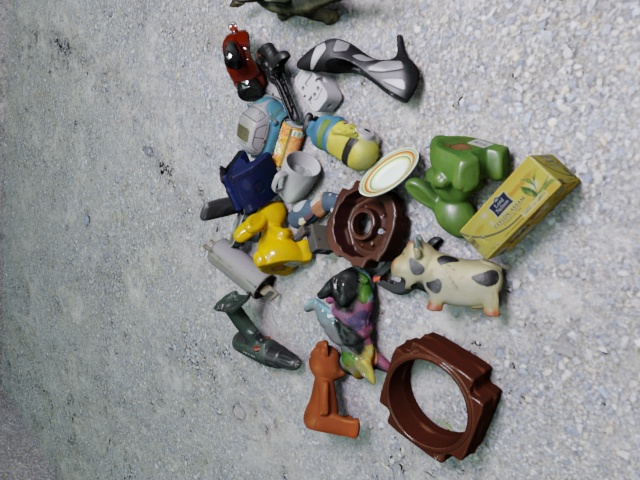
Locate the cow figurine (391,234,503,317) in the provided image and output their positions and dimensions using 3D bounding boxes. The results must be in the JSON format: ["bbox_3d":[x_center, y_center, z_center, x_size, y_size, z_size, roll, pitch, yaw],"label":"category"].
[{"bbox_3d":[0.221,0.059,0.946,0.195,0.085,0.127,6,96,19],"label":"cow figurine"}]

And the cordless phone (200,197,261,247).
[{"bbox_3d":[-0.220,-0.044,1.296,0.089,0.184,0.146,40,122,25],"label":"cordless phone"}]

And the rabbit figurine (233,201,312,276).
[{"bbox_3d":[-0.116,-0.011,1.248,0.122,0.162,0.173,-35,55,53],"label":"rabbit figurine"}]

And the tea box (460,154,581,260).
[{"bbox_3d":[0.317,-0.052,0.856,0.068,0.098,0.169,51,126,23],"label":"tea box"}]

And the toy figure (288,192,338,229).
[{"bbox_3d":[-0.010,-0.068,1.177,0.154,0.057,0.064,-27,54,44],"label":"toy figure"}]

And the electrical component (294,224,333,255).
[{"bbox_3d":[-0.003,-0.003,1.166,0.045,0.102,0.078,-34,64,45],"label":"electrical component"}]

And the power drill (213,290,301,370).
[{"bbox_3d":[-0.160,0.225,1.330,0.232,0.086,0.207,0,130,50],"label":"power drill"}]

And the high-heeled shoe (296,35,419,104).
[{"bbox_3d":[0.068,-0.310,1.030,0.249,0.086,0.145,-6,74,26],"label":"high-heeled shoe"}]

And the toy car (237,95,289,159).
[{"bbox_3d":[-0.143,-0.255,1.243,0.109,0.103,0.161,40,120,32],"label":"toy car"}]

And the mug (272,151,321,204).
[{"bbox_3d":[-0.060,-0.127,1.192,0.081,0.109,0.107,45,140,19],"label":"mug"}]

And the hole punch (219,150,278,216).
[{"bbox_3d":[-0.152,-0.131,1.211,0.092,0.116,0.142,8,138,25],"label":"hole punch"}]

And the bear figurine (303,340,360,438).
[{"bbox_3d":[0.029,0.327,1.199,0.120,0.132,0.196,121,161,-71],"label":"bear figurine"}]

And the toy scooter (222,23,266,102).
[{"bbox_3d":[-0.178,-0.412,1.226,0.075,0.183,0.135,-14,67,7],"label":"toy scooter"}]

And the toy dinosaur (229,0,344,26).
[{"bbox_3d":[-0.044,-0.482,1.045,0.472,0.198,0.105,15,111,42],"label":"toy dinosaur"}]

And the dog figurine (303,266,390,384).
[{"bbox_3d":[0.082,0.184,1.115,0.219,0.108,0.191,54,126,17],"label":"dog figurine"}]

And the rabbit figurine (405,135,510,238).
[{"bbox_3d":[0.226,-0.085,0.928,0.159,0.121,0.170,26,130,41],"label":"rabbit figurine"}]

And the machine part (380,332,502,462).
[{"bbox_3d":[0.221,0.296,1.017,0.202,0.087,0.200,30,117,37],"label":"machine part"}]

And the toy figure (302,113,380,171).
[{"bbox_3d":[0.043,-0.203,1.096,0.180,0.082,0.089,26,126,32],"label":"toy figure"}]

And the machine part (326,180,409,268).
[{"bbox_3d":[0.094,-0.030,1.077,0.179,0.056,0.179,-6,82,43],"label":"machine part"}]

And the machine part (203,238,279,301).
[{"bbox_3d":[-0.199,0.071,1.352,0.243,0.079,0.079,35,120,21],"label":"machine part"}]
